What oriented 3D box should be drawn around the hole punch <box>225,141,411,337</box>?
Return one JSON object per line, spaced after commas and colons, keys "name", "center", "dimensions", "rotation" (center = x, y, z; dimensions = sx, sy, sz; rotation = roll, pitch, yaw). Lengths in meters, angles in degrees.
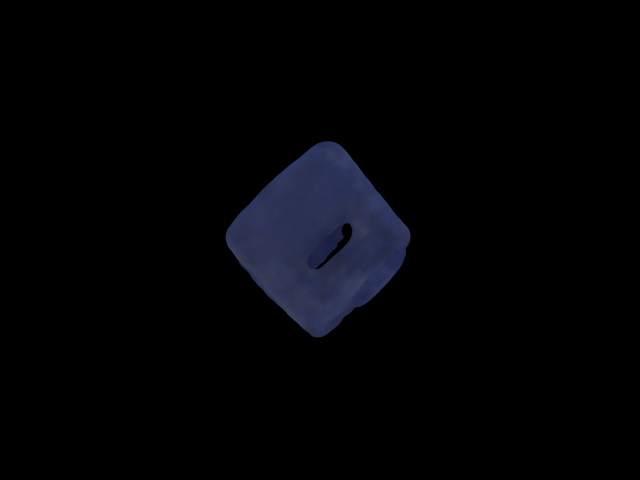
{"name": "hole punch", "center": [0.004, 0.001, 0.400], "dimensions": [0.101, 0.091, 0.109], "rotation": [43, 78, 11]}
